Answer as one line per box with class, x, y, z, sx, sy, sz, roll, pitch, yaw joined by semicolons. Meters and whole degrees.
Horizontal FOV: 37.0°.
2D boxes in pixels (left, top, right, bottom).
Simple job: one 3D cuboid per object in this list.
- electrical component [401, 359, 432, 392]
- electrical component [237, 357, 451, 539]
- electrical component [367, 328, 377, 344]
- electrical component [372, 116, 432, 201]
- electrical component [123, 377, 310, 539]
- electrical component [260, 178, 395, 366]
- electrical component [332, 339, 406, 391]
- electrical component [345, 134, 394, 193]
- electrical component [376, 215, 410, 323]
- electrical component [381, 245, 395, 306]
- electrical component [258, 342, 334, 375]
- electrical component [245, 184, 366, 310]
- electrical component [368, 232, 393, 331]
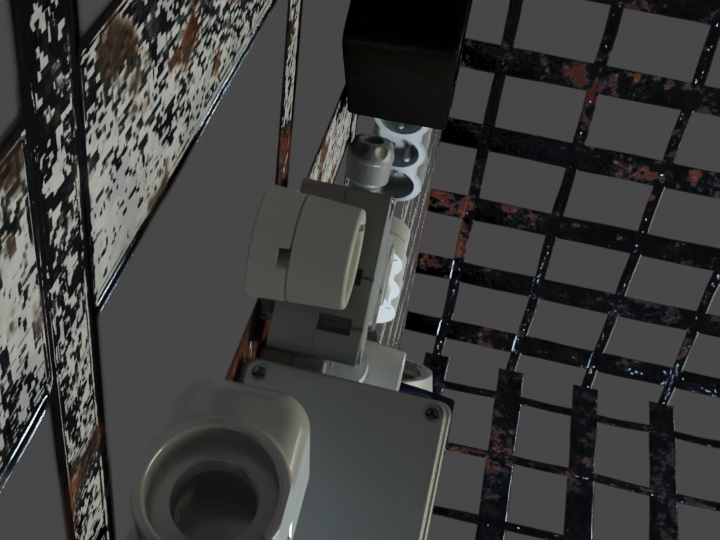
electrical component;0.010;0.098;0.899;0.108;0.108;0.060;-51;147;-80
electrical component;-0.019;0.111;0.537;0.056;0.109;0.108;98;6;-63
electrical component;-0.022;0.089;0.791;0.073;0.052;0.138;94;9;-61
electrical component;0.041;-0.134;0.979;0.138;0.052;0.073;96;7;-54
electrical component;-0.053;0.092;0.398;0.059;0.054;0.095;95;9;-58
electrical component;-0.019;0.001;0.572;0.050;0.056;0.089;46;56;-85
electrical component;-0.013;0.061;0.670;0.079;0.077;0.044;85;17;-73
electrical component;0.005;-0.071;0.818;0.035;0.035;0.061;-70;173;-62
electrical component;0.012;0.014;1.017;0.138;0.052;0.073;95;9;-58
electrical component;0.000;0.000;0.860;0.055;0.047;0.055;12;90;-86
electrical component;-0.024;0.086;0.613;0.047;0.076;0.083;-55;157;-80
electrical component;-0.025;-0.010;0.518;0.055;0.047;0.055;12;90;-86
electrical component;-0.012;0.002;0.670;0.095;0.054;0.059;69;33;-82
